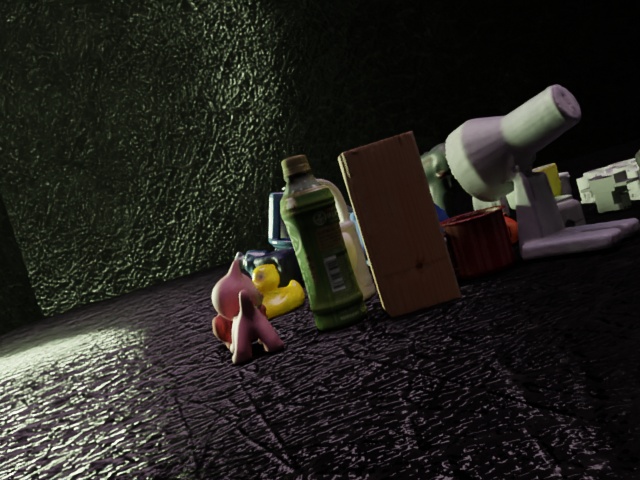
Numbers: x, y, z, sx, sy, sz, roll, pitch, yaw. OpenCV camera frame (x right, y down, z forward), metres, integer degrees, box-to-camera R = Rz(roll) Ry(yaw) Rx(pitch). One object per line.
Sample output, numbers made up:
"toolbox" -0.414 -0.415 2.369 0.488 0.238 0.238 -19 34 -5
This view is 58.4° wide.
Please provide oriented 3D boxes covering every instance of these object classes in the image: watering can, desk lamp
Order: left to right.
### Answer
"watering can" 0.006 0.004 0.882 0.101 0.194 0.172 -20 5 -43
"desk lamp" 0.290 -0.086 0.775 0.118 0.213 0.202 -20 5 -40

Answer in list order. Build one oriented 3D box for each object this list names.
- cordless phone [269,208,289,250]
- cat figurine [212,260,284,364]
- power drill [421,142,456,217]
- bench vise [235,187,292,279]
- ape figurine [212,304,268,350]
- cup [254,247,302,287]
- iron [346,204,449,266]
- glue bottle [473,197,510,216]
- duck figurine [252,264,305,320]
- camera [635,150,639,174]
"cordless phone" -0.073 -0.001 1.434 0.094 0.185 0.148 -16 4 7
"cat figurine" -0.100 0.085 0.733 0.067 0.118 0.127 -18 4 -15
"power drill" 0.284 -0.112 1.265 0.228 0.208 0.076 -14 4 37
"bench vise" -0.090 -0.003 1.248 0.208 0.220 0.121 -18 4 -15
"ape figurine" -0.116 0.099 0.810 0.077 0.092 0.076 -17 4 4
"cup" -0.065 0.067 1.056 0.092 0.095 0.117 -17 4 -8
"iron" 0.166 -0.035 1.165 0.259 0.141 0.118 -18 4 -19
"glue bottle" 0.384 -0.128 1.333 0.037 0.173 0.078 -20 5 -42
"duck figurine" -0.080 0.082 0.961 0.105 0.086 0.077 -19 4 -35
"camera" 0.548 -0.109 0.838 0.136 0.101 0.143 -15 4 22
